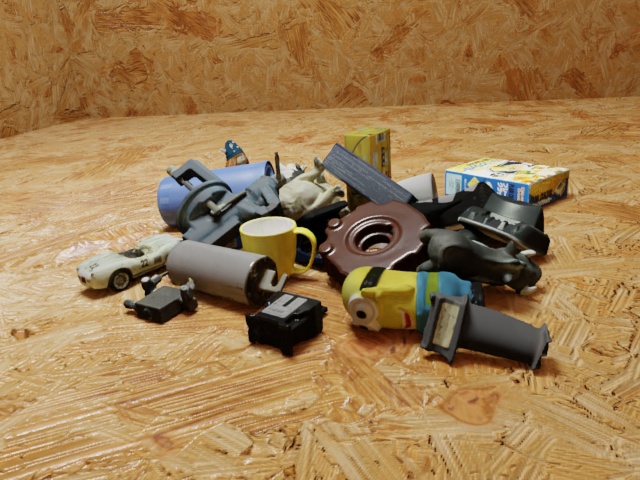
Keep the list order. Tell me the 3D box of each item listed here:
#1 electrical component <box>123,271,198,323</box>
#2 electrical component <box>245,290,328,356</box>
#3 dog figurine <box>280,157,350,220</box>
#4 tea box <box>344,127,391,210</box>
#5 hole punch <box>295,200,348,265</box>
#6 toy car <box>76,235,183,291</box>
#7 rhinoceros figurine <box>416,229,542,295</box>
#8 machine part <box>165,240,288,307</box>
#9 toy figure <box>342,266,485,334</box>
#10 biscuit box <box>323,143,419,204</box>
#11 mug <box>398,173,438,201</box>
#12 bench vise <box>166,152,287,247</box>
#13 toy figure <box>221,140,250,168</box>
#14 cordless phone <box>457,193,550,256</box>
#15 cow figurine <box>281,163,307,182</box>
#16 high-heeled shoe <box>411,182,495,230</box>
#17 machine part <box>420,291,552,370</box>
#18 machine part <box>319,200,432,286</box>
[{"bbox_3d":[-0.231,0.083,0.793,0.102,0.045,0.078,11,24,35],"label":"electrical component"},{"bbox_3d":[-0.033,0.099,0.709,0.075,0.047,0.119,12,28,35],"label":"electrical component"},{"bbox_3d":[-0.050,-0.056,1.084,0.190,0.172,0.121,-34,60,-4],"label":"dog figurine"},{"bbox_3d":[0.107,-0.157,1.185,0.068,0.169,0.098,12,25,34],"label":"tea box"},{"bbox_3d":[-0.002,-0.003,0.946,0.142,0.092,0.116,-26,1,-39],"label":"hole punch"},{"bbox_3d":[-0.311,0.033,0.923,0.074,0.056,0.202,13,27,39],"label":"toy car"},{"bbox_3d":[0.223,0.029,0.745,0.190,0.073,0.112,16,-20,-27],"label":"rhinoceros figurine"},{"bbox_3d":[-0.152,0.049,0.823,0.244,0.079,0.079,11,25,33],"label":"machine part"},{"bbox_3d":[0.118,0.077,0.692,0.180,0.082,0.089,-3,22,11],"label":"toy figure"},{"bbox_3d":[0.101,-0.115,1.089,0.203,0.063,0.059,38,9,20],"label":"biscuit box"},{"bbox_3d":[0.194,-0.099,1.145,0.107,0.080,0.109,-8,24,18],"label":"mug"},{"bbox_3d":[-0.184,-0.083,0.971,0.241,0.128,0.223,38,78,27],"label":"bench vise"},{"bbox_3d":[-0.193,-0.160,1.273,0.058,0.154,0.064,-5,19,6],"label":"toy figure"},{"bbox_3d":[0.267,0.004,0.887,0.184,0.088,0.147,-26,29,-21],"label":"cordless phone"},{"bbox_3d":[-0.070,-0.153,1.354,0.098,0.068,0.167,8,27,17],"label":"cow figurine"},{"bbox_3d":[0.257,-0.050,1.058,0.145,0.086,0.248,-27,-16,38],"label":"high-heeled shoe"},{"bbox_3d":[0.189,0.108,0.618,0.139,0.084,0.039,11,-1,15],"label":"machine part"},{"bbox_3d":[0.087,0.009,0.823,0.179,0.056,0.179,-13,39,11],"label":"machine part"}]
